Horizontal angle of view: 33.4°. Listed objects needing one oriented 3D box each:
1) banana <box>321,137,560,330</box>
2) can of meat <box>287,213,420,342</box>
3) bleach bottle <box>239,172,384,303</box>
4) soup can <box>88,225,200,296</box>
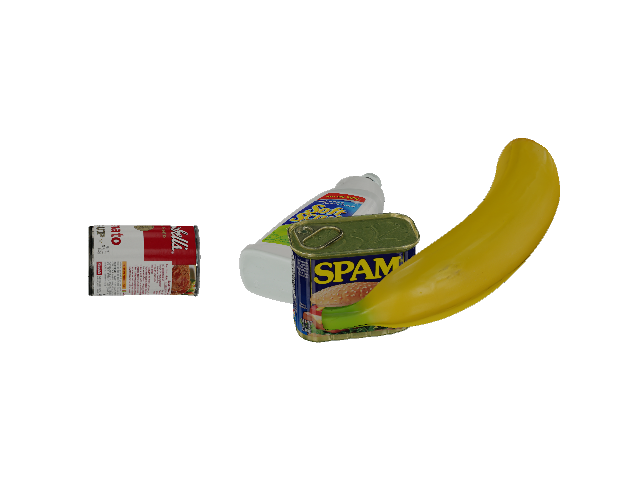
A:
[{"bbox_3d":[0.083,-0.008,0.557,0.070,0.037,0.197,18,39,35],"label":"banana"},{"bbox_3d":[0.026,0.030,0.852,0.102,0.084,0.057,-5,29,-7],"label":"can of meat"},{"bbox_3d":[0.004,-0.017,1.324,0.103,0.068,0.250,13,36,23],"label":"bleach bottle"},{"bbox_3d":[-0.168,0.019,1.009,0.102,0.068,0.068,0,0,-12],"label":"soup can"}]
